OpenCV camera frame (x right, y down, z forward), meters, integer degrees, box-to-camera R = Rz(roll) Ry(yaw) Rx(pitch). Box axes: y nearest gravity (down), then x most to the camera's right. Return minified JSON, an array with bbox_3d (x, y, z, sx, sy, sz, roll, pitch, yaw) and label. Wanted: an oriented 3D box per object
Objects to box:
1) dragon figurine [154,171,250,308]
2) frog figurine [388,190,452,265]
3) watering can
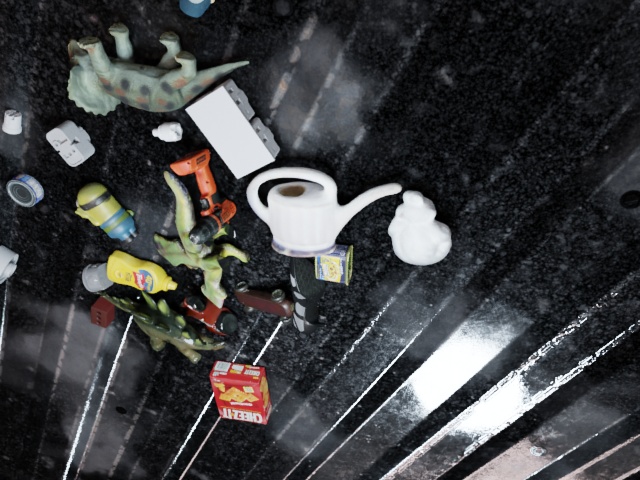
[{"bbox_3d":[-0.337,0.012,1.313,0.241,0.125,0.404,-14,119,32],"label":"dragon figurine"},{"bbox_3d":[0.220,-0.025,1.128,0.138,0.125,0.155,18,142,26],"label":"frog figurine"},{"bbox_3d":[0.004,-0.059,1.166,0.348,0.106,0.219,7,127,10],"label":"watering can"}]
